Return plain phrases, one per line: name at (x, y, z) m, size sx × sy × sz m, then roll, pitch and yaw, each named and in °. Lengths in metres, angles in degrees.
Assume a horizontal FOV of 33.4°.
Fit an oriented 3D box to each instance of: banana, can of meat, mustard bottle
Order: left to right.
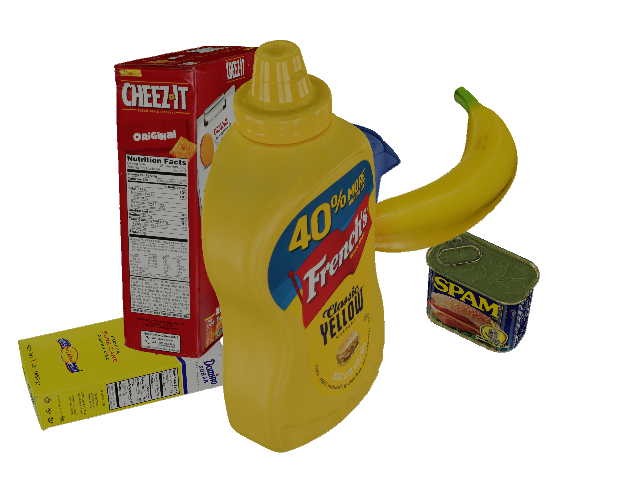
mustard bottle at (-0.011, 0.000, 0.483) m, size 0.058 × 0.192 × 0.096 m, roll 22°, pitch 45°, yaw 32°
banana at (0.084, -0.037, 0.693) m, size 0.070 × 0.037 × 0.197 m, roll 21°, pitch 39°, yaw 17°
can of meat at (0.148, 0.050, 1.001) m, size 0.102 × 0.084 × 0.057 m, roll 26°, pitch 55°, yaw 24°

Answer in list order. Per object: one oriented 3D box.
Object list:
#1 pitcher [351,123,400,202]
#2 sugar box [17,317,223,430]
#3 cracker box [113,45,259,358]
pitcher at (-0.011, -0.010, 1.228) m, size 0.144 × 0.243 × 0.149 m, roll -19°, pitch 34°, yaw -41°
sugar box at (-0.182, 0.112, 0.987) m, size 0.176 × 0.048 × 0.093 m, roll -14°, pitch 35°, yaw -18°
cracker box at (-0.095, -0.037, 0.828) m, size 0.072 × 0.214 × 0.164 m, roll 5°, pitch 15°, yaw 15°
